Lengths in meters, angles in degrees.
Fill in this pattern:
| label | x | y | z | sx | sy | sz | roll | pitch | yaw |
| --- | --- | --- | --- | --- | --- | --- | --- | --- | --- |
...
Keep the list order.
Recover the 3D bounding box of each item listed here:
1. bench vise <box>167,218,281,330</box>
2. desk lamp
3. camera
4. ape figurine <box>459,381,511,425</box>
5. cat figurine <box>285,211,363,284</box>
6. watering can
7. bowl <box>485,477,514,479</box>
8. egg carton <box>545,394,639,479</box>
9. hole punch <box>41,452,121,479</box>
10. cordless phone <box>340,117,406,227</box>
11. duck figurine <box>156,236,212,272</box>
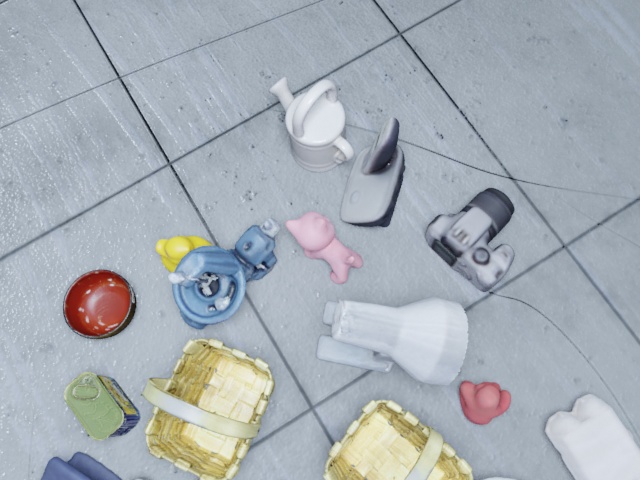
| label | x | y | z | sx | sy | sz | roll | pitch | yaw |
| --- | --- | --- | --- | --- | --- | --- | --- | --- | --- |
| bench vise | -0.155 | 0.032 | 0.870 | 0.121 | 0.220 | 0.207 | 25 | 76 | 10 |
| desk lamp | 0.095 | 0.140 | 0.831 | 0.203 | 0.213 | 0.118 | 9 | 74 | 5 |
| camera | 0.264 | -0.012 | 0.927 | 0.137 | 0.101 | 0.143 | -44 | 77 | -10 |
| ape figurine | 0.247 | 0.239 | 0.859 | 0.077 | 0.092 | 0.076 | 33 | 78 | 11 |
| cat figurine | 0.008 | 0.003 | 0.924 | 0.127 | 0.118 | 0.067 | 39 | 79 | 12 |
| watering can | -0.014 | -0.198 | 0.944 | 0.172 | 0.194 | 0.101 | 21 | 76 | 9 |
| bowl | 0.254 | 0.423 | 0.814 | 0.167 | 0.075 | 0.167 | -1 | 74 | 2 |
| egg carton | 0.408 | 0.311 | 0.843 | 0.107 | 0.069 | 0.150 | -29 | 75 | -6 |
| hole punch | -0.362 | 0.382 | 0.843 | 0.108 | 0.091 | 0.101 | 28 | 77 | 10 |
| cordless phone | 0.088 | -0.106 | 0.918 | 0.094 | 0.185 | 0.148 | 12 | 75 | 6 |
| duck figurine | -0.220 | 0.022 | 0.945 | 0.104 | 0.086 | 0.077 | 12 | 75 | 6 |
